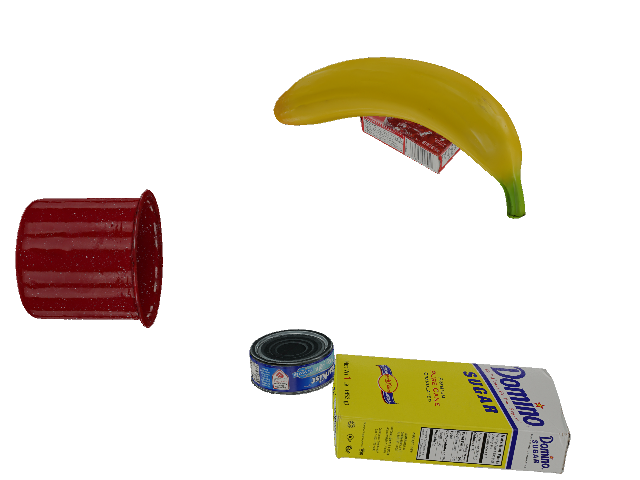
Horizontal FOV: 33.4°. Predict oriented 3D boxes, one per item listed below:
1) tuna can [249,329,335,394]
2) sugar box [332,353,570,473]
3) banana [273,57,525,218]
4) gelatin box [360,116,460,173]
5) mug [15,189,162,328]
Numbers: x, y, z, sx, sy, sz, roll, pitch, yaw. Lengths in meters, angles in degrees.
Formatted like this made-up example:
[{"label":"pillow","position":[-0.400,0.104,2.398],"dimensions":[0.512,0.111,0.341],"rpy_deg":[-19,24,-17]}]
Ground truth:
[{"label":"tuna can","position":[-0.028,0.120,1.067],"dimensions":[0.086,0.034,0.086],"rpy_deg":[-3,19,1]},{"label":"sugar box","position":[0.098,0.134,0.837],"dimensions":[0.176,0.048,0.093],"rpy_deg":[2,26,-1]},{"label":"banana","position":[0.050,-0.079,0.660],"dimensions":[0.198,0.069,0.037],"rpy_deg":[27,7,36]},{"label":"gelatin box","position":[0.091,-0.110,0.952],"dimensions":[0.089,0.073,0.030],"rpy_deg":[33,-25,24]},{"label":"mug","position":[-0.154,0.012,0.733],"dimensions":[0.081,0.093,0.117],"rpy_deg":[0,0,2]}]
